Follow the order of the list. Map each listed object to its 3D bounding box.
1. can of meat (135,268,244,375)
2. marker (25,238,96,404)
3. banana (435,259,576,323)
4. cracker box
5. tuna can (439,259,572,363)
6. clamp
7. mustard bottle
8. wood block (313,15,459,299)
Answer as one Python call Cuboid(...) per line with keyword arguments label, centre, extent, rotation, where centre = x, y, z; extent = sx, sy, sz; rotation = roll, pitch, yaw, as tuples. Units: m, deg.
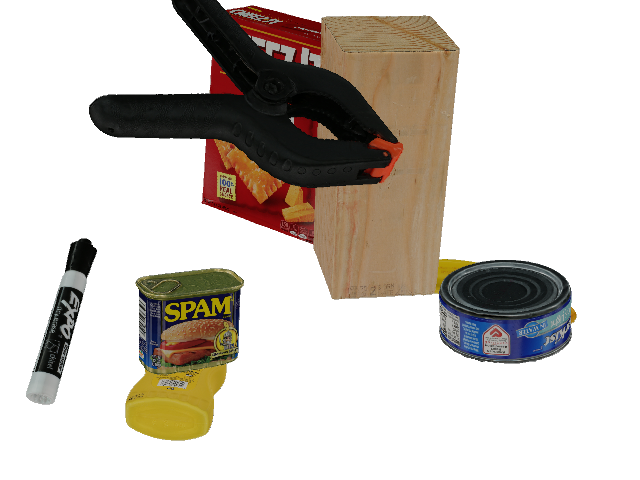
Cuboid(label="can of meat", centre=(-0.128, 0.079, 1.044), extent=(0.101, 0.084, 0.058), rotation=(-6, 20, -27))
Cuboid(label="marker", centre=(-0.172, 0.051, 0.717), extent=(0.020, 0.121, 0.020), rotation=(6, -32, 4))
Cuboid(label="banana", centre=(0.165, 0.051, 1.107), extent=(0.198, 0.037, 0.069), rotation=(8, 39, 11))
Cuboid(label="cracker box", centre=(-0.037, -0.119, 1.106), extent=(0.164, 0.214, 0.071), rotation=(21, 28, 29))
Cuboid(label="tuna can", centre=(0.120, 0.044, 0.692), extent=(0.086, 0.034, 0.086), rotation=(-4, 23, 2))
Cuboid(label="clamp", centre=(-0.041, -0.072, 0.602), extent=(0.171, 0.120, 0.039), rotation=(31, -28, 6))
Cuboid(label="mustard bottle", centre=(-0.162, 0.159, 1.259), extent=(0.096, 0.058, 0.191), rotation=(4, 25, 4))
Cuboid(label="wood block", centre=(0.048, -0.065, 0.849), extent=(0.090, 0.206, 0.091), rotation=(-3, 28, -9))
